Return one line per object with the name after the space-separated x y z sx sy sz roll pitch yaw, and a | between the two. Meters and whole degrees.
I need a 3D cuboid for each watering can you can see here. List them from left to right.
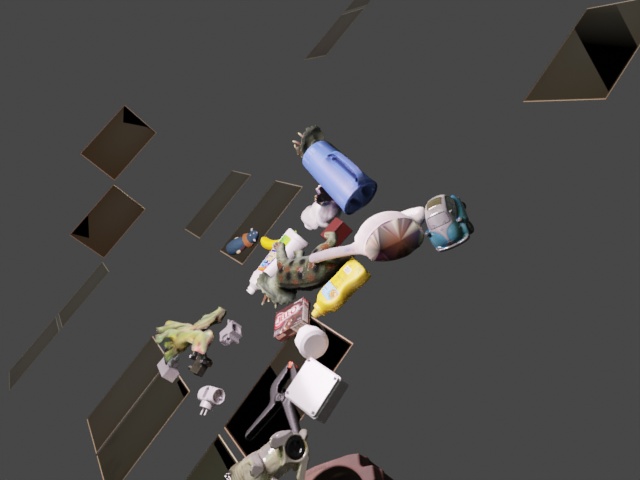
0.137 0.004 1.365 0.348 0.103 0.226 -26 12 -1 | watering can

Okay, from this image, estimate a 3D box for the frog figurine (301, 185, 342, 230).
0.005 -0.086 1.708 0.140 0.122 0.156 -108 30 -47 | frog figurine

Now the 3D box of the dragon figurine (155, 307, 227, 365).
-0.428 0.300 1.751 0.243 0.121 0.413 -22 16 -9 | dragon figurine
